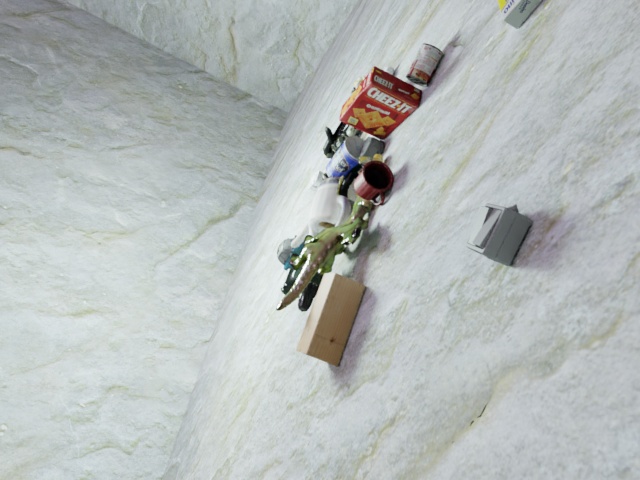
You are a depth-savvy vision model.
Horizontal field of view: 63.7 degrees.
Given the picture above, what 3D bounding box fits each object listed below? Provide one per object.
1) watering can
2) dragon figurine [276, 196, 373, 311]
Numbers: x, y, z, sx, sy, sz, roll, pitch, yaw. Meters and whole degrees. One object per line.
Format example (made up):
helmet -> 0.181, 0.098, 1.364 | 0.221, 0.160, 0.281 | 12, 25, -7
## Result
watering can -> 0.005, -0.086, 1.715 | 0.103, 0.228, 0.344 | 25, -22, -24
dragon figurine -> 0.035, 0.014, 1.393 | 0.238, 0.122, 0.419 | -42, 12, 47
